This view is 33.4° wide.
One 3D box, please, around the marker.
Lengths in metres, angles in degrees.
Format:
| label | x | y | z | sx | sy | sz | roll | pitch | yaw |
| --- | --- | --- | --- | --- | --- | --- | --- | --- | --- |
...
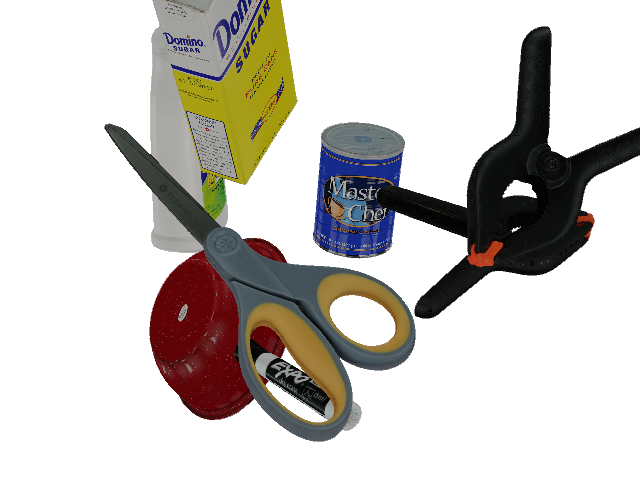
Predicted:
| label | x | y | z | sx | sy | sz | roll | pitch | yaw |
| --- | --- | --- | --- | --- | --- | --- | --- | --- | --- |
| marker | -0.019 | 0.093 | 0.713 | 0.020 | 0.020 | 0.121 | 0 | 17 | -41 |

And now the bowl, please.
| label | x | y | z | sx | sy | sz | roll | pitch | yaw |
| --- | --- | --- | --- | --- | --- | --- | --- | --- | --- |
| bowl | -0.095 | 0.067 | 0.898 | 0.055 | 0.162 | 0.162 | 23 | -15 | -38 |

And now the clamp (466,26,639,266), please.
| label | x | y | z | sx | sy | sz | roll | pitch | yaw |
| --- | --- | --- | --- | --- | --- | --- | --- | --- | --- |
| clamp | 0.164 | -0.049 | 0.733 | 0.120 | 0.171 | 0.039 | 26 | -5 | 2 |

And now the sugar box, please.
| label | x | y | z | sx | sy | sz | roll | pitch | yaw |
| --- | --- | --- | --- | --- | --- | --- | --- | --- | --- |
| sugar box | -0.061 | -0.130 | 0.742 | 0.048 | 0.093 | 0.176 | 19 | -30 | 16 |

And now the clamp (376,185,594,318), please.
| label | x | y | z | sx | sy | sz | roll | pitch | yaw |
| --- | --- | --- | --- | --- | --- | --- | --- | --- | --- |
| clamp | 0.166 | 0.006 | 1.037 | 0.210 | 0.164 | 0.036 | -2 | -41 | -5 |

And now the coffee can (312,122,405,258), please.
| label | x | y | z | sx | sy | sz | roll | pitch | yaw |
| --- | --- | --- | --- | --- | --- | --- | --- | --- | --- |
| coffee can | 0.046 | -0.063 | 1.330 | 0.103 | 0.140 | 0.103 | 4 | 28 | -2 |

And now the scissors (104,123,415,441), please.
| label | x | y | z | sx | sy | sz | roll | pitch | yaw |
| --- | --- | --- | --- | --- | --- | --- | --- | --- | --- |
| scissors | -0.026 | 0.004 | 0.530 | 0.096 | 0.202 | 0.016 | -20 | -27 | -20 |

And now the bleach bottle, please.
| label | x | y | z | sx | sy | sz | roll | pitch | yaw |
| --- | --- | --- | --- | --- | --- | --- | --- | --- | --- |
| bleach bottle | -0.141 | -0.120 | 1.095 | 0.068 | 0.251 | 0.102 | 5 | 28 | 13 |
